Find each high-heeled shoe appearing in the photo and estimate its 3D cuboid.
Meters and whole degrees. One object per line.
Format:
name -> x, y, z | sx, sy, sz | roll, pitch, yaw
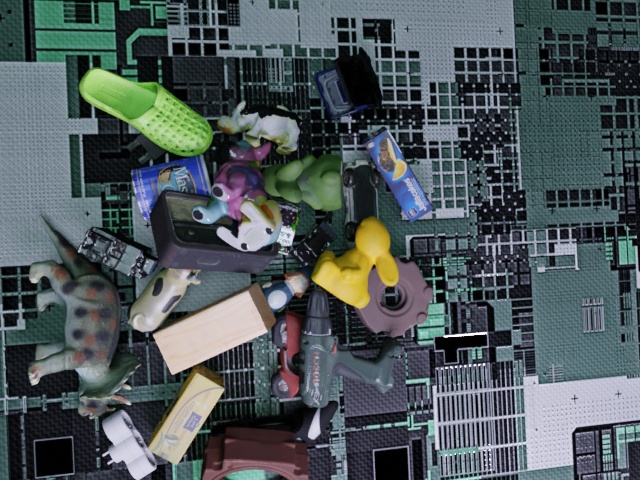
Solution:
high-heeled shoe -> -0.095, 0.363, 1.083 | 0.249, 0.086, 0.145 | -39, 114, 9

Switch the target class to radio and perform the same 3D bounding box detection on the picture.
radio -> -0.197, -0.011, 1.023 | 0.229, 0.073, 0.131 | 6, 53, -34

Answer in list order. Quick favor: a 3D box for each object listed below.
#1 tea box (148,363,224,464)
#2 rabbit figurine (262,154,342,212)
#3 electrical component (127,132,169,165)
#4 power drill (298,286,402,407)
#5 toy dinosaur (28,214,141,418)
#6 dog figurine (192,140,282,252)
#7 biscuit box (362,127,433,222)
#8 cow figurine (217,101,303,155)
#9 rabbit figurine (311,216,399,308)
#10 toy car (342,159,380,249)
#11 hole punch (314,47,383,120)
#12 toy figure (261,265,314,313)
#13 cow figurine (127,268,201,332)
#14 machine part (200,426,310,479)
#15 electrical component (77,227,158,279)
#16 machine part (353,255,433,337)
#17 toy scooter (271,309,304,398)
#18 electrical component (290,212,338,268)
tea box -> -0.262, 0.338, 1.061 | 0.068, 0.098, 0.169 | 34, 82, -9
rabbit figurine -> -0.041, -0.113, 1.092 | 0.170, 0.159, 0.121 | 0, 99, 5
electrical component -> -0.340, -0.197, 1.092 | 0.094, 0.021, 0.063 | -38, 95, -8
power drill -> 0.057, 0.219, 1.070 | 0.207, 0.086, 0.232 | 12, 88, -25
toy dinosaur -> -0.446, 0.148, 1.027 | 0.192, 0.131, 0.404 | 0, 85, -22
dog figurine -> -0.132, -0.099, 1.018 | 0.191, 0.108, 0.219 | 36, 39, -9
biscuit box -> 0.165, -0.138, 1.139 | 0.059, 0.063, 0.202 | -32, 105, 9
cow figurine -> -0.122, -0.243, 1.108 | 0.167, 0.068, 0.098 | 16, 81, -13
rabbit figurine -> 0.084, 0.040, 1.067 | 0.162, 0.122, 0.173 | 32, 91, 10
toy car -> 0.089, -0.073, 1.149 | 0.073, 0.056, 0.201 | -1, 86, -16
hole punch -> 0.061, -0.324, 1.142 | 0.116, 0.092, 0.142 | -22, 91, -40
toy figure -> -0.070, 0.104, 1.120 | 0.154, 0.058, 0.064 | -32, 134, -10
cow figurine -> -0.298, 0.093, 1.043 | 0.085, 0.127, 0.195 | 39, 86, -11
machine part -> -0.129, 0.461, 1.042 | 0.201, 0.087, 0.200 | 7, 121, -11
electrical component -> -0.381, 0.026, 1.035 | 0.134, 0.115, 0.058 | 27, 89, -9
machine part -> 0.154, 0.120, 1.158 | 0.179, 0.056, 0.179 | 0, 89, -9
toy scooter -> -0.034, 0.234, 1.114 | 0.135, 0.075, 0.183 | 0, 93, -10
electrical component -> -0.002, -0.003, 1.121 | 0.047, 0.075, 0.119 | 48, 53, -4
